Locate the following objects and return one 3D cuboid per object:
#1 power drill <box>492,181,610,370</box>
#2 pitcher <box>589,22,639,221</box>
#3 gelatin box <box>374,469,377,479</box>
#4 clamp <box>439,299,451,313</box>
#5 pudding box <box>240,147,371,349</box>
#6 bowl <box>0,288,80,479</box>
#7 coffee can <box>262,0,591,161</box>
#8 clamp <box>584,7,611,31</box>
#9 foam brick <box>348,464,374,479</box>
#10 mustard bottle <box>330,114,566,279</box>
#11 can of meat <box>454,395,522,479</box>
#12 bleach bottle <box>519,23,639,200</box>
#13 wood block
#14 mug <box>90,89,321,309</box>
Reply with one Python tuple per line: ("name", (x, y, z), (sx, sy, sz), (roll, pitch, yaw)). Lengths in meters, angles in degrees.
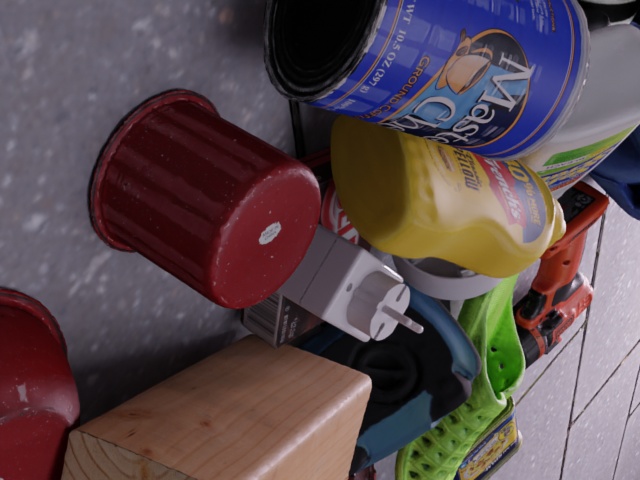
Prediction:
("power drill", (0.210, 0.044, 1.032), (0.184, 0.057, 0.188), (-38, 146, -32))
("pitcher", (0.308, -0.099, 0.994), (0.149, 0.145, 0.242), (-49, 155, 7))
("gelatin box", (0.012, 0.244, 0.933), (0.089, 0.030, 0.073), (-36, 144, -35))
("clamp", (0.070, 0.111, 0.894), (0.164, 0.036, 0.210), (-19, 134, -54))
("pudding box", (-0.005, 0.001, 0.675), (0.089, 0.039, 0.113), (-25, 136, -45))
("bowl", (-0.168, 0.105, 0.504), (0.161, 0.055, 0.162), (-37, 144, -34))
("coffee can", (0.056, -0.105, 0.558), (0.140, 0.103, 0.103), (12, 108, -35))
("clamp", (0.108, -0.121, 0.720), (0.171, 0.039, 0.120), (-1, 146, -42))
("foam brick", (0.011, 0.185, 0.815), (0.078, 0.051, 0.053), (-47, 135, -71))
("mustard bottle", (0.094, -0.024, 0.668), (0.191, 0.096, 0.058), (14, 137, -43))
("can of meat", (0.153, 0.199, 1.075), (0.102, 0.057, 0.084), (-39, 144, -16))
("bleach bottle", (0.178, -0.072, 0.804), (0.102, 0.068, 0.251), (-21, 167, -2))
("wood block", (-0.052, 0.128, 0.595), (0.205, 0.090, 0.091), (-22, 128, -68))
("mug", (-0.051, -0.012, 0.548), (0.093, 0.082, 0.117), (-52, 150, -13))
